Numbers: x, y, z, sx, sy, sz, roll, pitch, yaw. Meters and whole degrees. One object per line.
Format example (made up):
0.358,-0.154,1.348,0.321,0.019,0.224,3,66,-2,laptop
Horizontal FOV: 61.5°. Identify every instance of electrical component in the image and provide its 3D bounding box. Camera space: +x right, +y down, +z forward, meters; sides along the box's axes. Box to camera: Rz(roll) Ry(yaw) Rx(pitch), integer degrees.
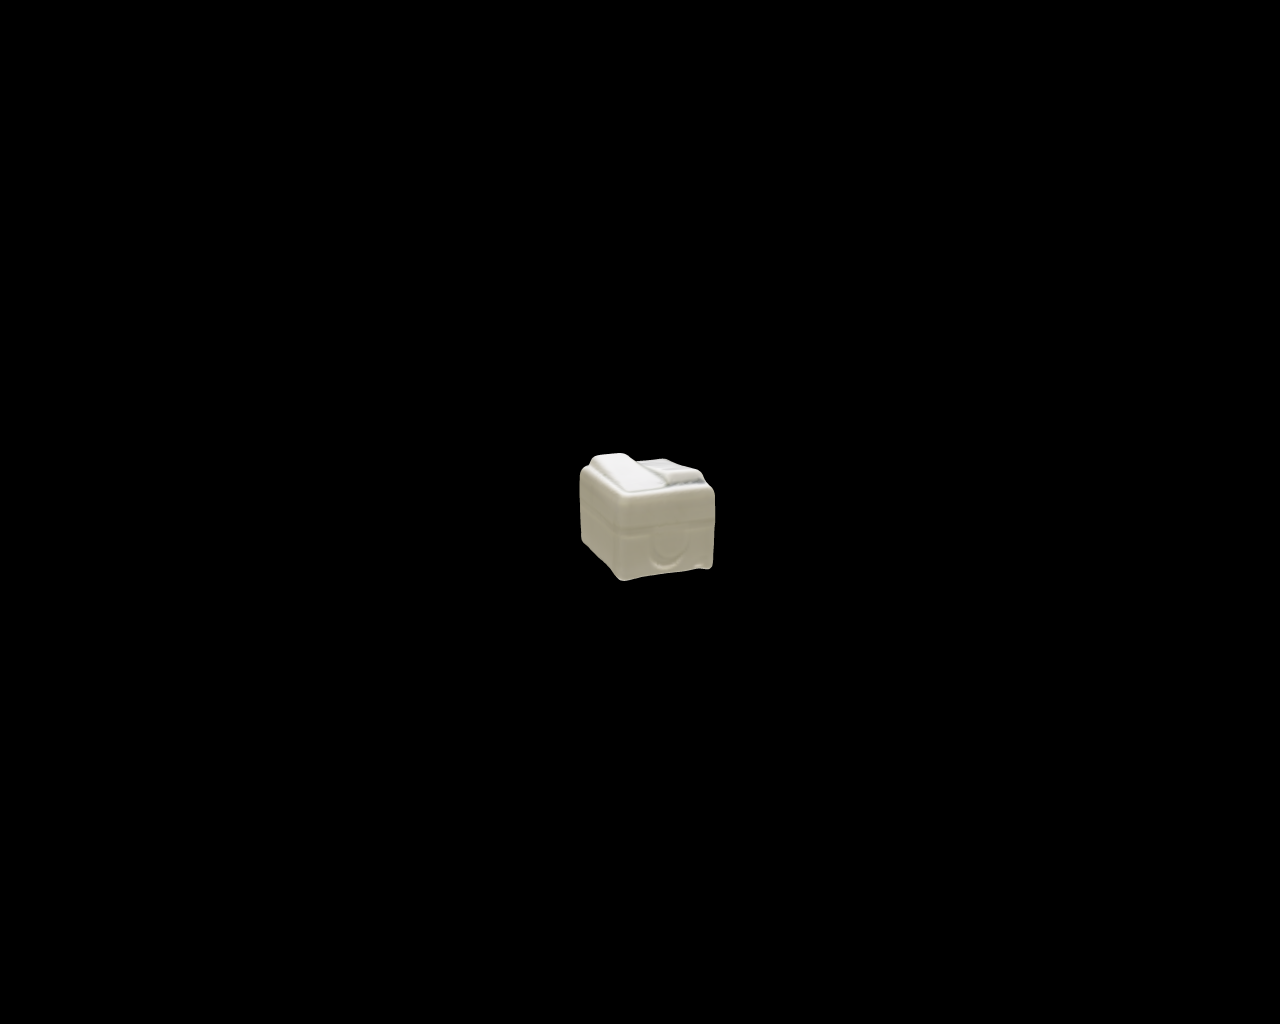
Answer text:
0.001,-0.003,0.650,0.062,0.061,0.096,-6,17,-19,electrical component
